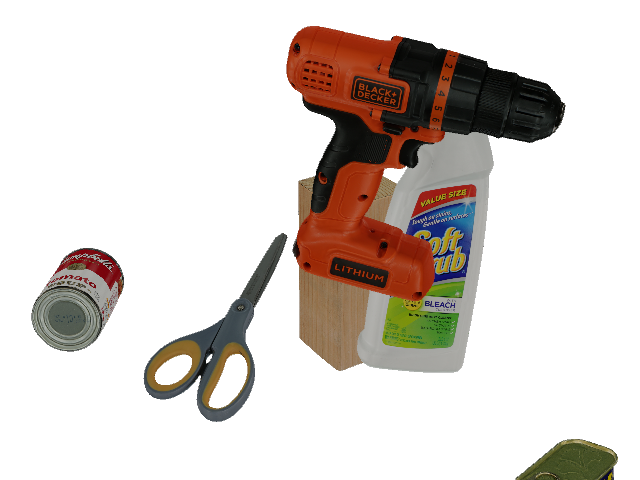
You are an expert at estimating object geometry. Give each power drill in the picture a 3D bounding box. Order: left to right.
[{"bbox_3d":[0.060,-0.049,0.742,0.184,0.188,0.057,16,36,9],"label":"power drill"}]

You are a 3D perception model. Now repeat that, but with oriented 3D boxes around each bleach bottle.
[{"bbox_3d":[0.095,-0.009,0.949,0.102,0.251,0.068,5,19,-1],"label":"bleach bottle"}]

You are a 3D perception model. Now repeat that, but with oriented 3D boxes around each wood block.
[{"bbox_3d":[0.034,0.031,1.219,0.090,0.206,0.090,-17,31,-29],"label":"wood block"}]

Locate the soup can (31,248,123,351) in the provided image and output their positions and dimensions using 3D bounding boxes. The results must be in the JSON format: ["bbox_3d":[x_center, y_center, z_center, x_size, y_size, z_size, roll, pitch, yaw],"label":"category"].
[{"bbox_3d":[-0.234,0.056,1.032,0.068,0.068,0.102,0,20,2],"label":"soup can"}]

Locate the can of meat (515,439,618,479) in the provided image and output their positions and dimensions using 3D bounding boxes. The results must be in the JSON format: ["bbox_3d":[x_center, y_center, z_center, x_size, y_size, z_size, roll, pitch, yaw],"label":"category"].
[{"bbox_3d":[0.215,0.235,0.928,0.058,0.084,0.101,12,27,42],"label":"can of meat"}]

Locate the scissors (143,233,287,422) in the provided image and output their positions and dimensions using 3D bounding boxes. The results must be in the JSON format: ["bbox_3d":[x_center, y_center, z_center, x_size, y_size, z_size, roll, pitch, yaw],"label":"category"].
[{"bbox_3d":[-0.084,0.064,0.867,0.096,0.016,0.201,-2,42,7],"label":"scissors"}]
